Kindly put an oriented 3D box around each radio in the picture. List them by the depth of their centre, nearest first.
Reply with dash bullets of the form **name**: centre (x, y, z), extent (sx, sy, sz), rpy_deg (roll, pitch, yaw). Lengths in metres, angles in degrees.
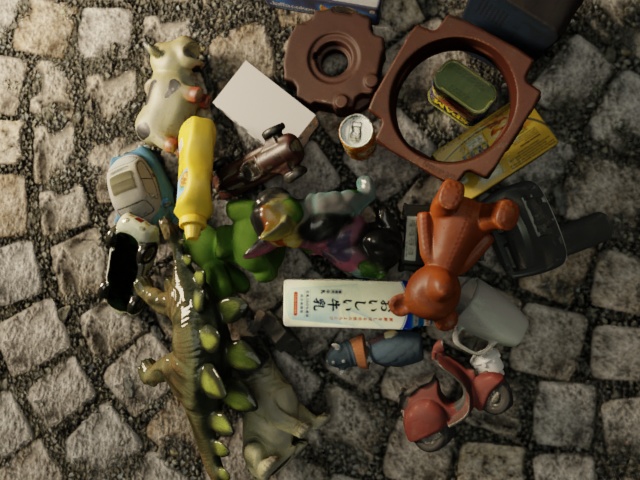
- **radio**: centre (0.276, -0.319, 0.776), extent (0.131, 0.229, 0.073), rpy_deg (31, 95, 4)

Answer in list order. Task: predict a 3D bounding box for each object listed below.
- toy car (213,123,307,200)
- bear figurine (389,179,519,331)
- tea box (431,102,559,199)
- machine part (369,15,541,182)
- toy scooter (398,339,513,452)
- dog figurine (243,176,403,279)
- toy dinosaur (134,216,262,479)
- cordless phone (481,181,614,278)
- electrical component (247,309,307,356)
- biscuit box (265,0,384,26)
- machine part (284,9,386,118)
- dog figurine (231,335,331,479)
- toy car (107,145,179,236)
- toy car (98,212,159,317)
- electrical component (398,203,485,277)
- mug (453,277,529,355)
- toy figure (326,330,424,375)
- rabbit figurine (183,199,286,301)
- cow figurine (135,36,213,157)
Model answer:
- **toy car**: centre (-0.108, -0.112, 0.863), extent (0.202, 0.053, 0.089), rpy_deg (-20, 102, 36)
- **bear figurine**: centre (0.181, 0.029, 0.763), extent (0.120, 0.132, 0.196), rpy_deg (23, 82, -2)
- **tea box**: centre (0.270, -0.138, 0.848), extent (0.170, 0.068, 0.098), rpy_deg (-32, 84, 4)
- **machine part**: centre (0.189, -0.194, 0.770), extent (0.201, 0.087, 0.201), rpy_deg (32, 103, 7)
- **toy scooter**: centre (0.188, 0.232, 0.827), extent (0.184, 0.075, 0.135), rpy_deg (-38, 84, 19)
- **dog figurine**: centre (-0.002, -0.002, 0.805), extent (0.219, 0.108, 0.191), rpy_deg (-22, 81, -34)
- **toy dinosaur**: centre (-0.185, 0.194, 0.824), extent (0.199, 0.105, 0.470), rpy_deg (-4, 97, 42)
- **cordless phone**: centre (0.359, -0.031, 0.837), extent (0.184, 0.088, 0.146), rpy_deg (-20, 84, -5)
- **electrical component**: centre (-0.072, 0.152, 0.866), extent (0.045, 0.102, 0.078), rpy_deg (-45, 51, -1)
- **biscuit box**: centre (0.006, -0.414, 0.897), extent (0.203, 0.063, 0.059), rpy_deg (13, 90, 8)
- **machine part**: centre (0.024, -0.294, 0.893), extent (0.179, 0.056, 0.179), rpy_deg (-1, 86, 8)
- **dog figurine**: centre (-0.104, 0.272, 0.873), extent (0.191, 0.121, 0.172), rpy_deg (42, 90, 21)
- **toy car**: centre (-0.305, -0.084, 0.902), extent (0.109, 0.103, 0.161), rpy_deg (-19, 87, 5)
- **toy car**: centre (-0.317, 0.047, 0.892), extent (0.074, 0.056, 0.201), rpy_deg (27, 123, 6)
- **electrical component**: centre (0.194, 0.002, 0.857), extent (0.134, 0.058, 0.114), rpy_deg (5, 90, 7)
- **mug**: centre (0.260, 0.128, 0.828), extent (0.107, 0.080, 0.109), rpy_deg (29, 69, 0)
- **toy figure**: centre (0.088, 0.180, 0.863), extent (0.155, 0.057, 0.064), rpy_deg (-8, 80, 11)
- **rabbit figurine**: centre (-0.145, 0.015, 0.889), extent (0.170, 0.121, 0.159), rpy_deg (-4, 94, 25)
- **cow figurine**: centre (-0.255, -0.251, 0.915), extent (0.127, 0.085, 0.194), rpy_deg (24, 95, 6)
